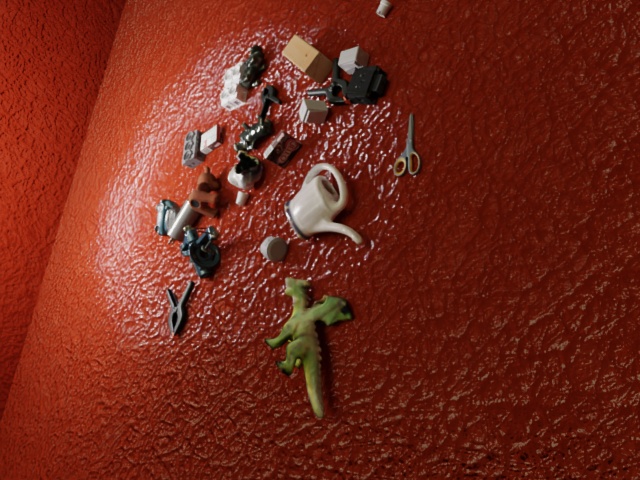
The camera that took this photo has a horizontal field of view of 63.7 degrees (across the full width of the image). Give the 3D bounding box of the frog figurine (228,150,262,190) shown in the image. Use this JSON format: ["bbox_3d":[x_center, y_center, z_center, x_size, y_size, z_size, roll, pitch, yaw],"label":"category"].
[{"bbox_3d":[-0.280,-0.244,1.934,0.156,0.123,0.140,112,145,-57],"label":"frog figurine"}]

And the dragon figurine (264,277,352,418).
[{"bbox_3d":[-0.013,0.255,1.420,0.242,0.120,0.418,-47,47,7],"label":"dragon figurine"}]

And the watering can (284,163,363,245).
[{"bbox_3d":[0.005,-0.078,1.552,0.221,0.103,0.355,-40,48,26],"label":"watering can"}]
